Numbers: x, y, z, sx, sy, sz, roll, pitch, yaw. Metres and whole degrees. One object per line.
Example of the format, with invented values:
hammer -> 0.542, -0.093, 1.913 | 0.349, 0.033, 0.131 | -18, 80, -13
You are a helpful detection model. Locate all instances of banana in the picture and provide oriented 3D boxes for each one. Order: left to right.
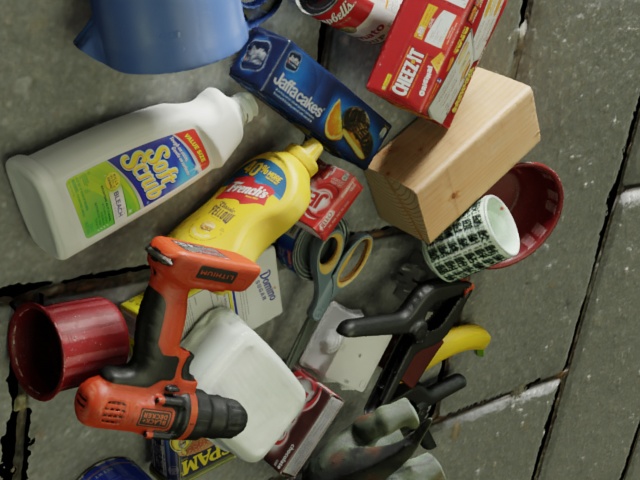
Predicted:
banana -> 0.181, 0.154, 1.491 | 0.197, 0.037, 0.070 | -8, 117, -42

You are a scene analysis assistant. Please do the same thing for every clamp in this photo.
clamp -> 0.113, 0.120, 1.332 | 0.209, 0.036, 0.164 | -32, 131, -27
clamp -> 0.132, 0.244, 1.494 | 0.171, 0.039, 0.120 | 5, 103, -42

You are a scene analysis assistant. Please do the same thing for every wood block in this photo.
wood block -> 0.162, -0.104, 1.284 | 0.206, 0.090, 0.091 | -41, 137, -20

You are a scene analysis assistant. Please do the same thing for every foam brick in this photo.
foam brick -> 0.115, 0.146, 1.410 | 0.078, 0.053, 0.051 | -57, 139, -5

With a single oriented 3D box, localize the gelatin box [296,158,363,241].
gelatin box -> -0.008, -0.050, 1.147 | 0.073, 0.089, 0.030 | -53, 139, -8

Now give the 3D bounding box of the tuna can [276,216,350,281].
tuna can -> -0.008, 0.001, 1.219 | 0.085, 0.034, 0.086 | -23, 127, -34

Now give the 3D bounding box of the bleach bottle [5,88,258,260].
bleach bottle -> -0.162, -0.083, 0.999 | 0.250, 0.068, 0.102 | -34, 132, -30

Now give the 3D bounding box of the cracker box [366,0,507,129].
cracker box -> 0.129, -0.212, 1.141 | 0.164, 0.072, 0.213 | -66, 168, 8

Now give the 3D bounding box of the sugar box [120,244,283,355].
sugar box -> -0.122, 0.073, 1.139 | 0.175, 0.048, 0.093 | -30, 130, -34

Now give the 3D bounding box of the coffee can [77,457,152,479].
coffee can -> -0.194, 0.310, 1.132 | 0.102, 0.140, 0.103 | -23, 127, -34

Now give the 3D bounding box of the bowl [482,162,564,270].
bowl -> 0.237, -0.042, 1.400 | 0.162, 0.055, 0.162 | -13, 126, -18

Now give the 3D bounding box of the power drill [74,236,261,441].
power drill -> -0.122, 0.099, 1.001 | 0.184, 0.057, 0.188 | 14, 97, -40

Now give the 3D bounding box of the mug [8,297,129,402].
mug -> -0.240, 0.108, 1.016 | 0.081, 0.093, 0.117 | -9, 137, -47

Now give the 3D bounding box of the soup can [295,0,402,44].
soup can -> 0.032, -0.246, 1.090 | 0.102, 0.069, 0.068 | 14, 102, -48

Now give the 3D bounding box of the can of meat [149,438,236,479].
can of meat -> -0.143, 0.213, 1.192 | 0.101, 0.058, 0.084 | -21, 123, -36

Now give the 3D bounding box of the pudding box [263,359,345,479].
pudding box -> -0.037, 0.212, 1.269 | 0.039, 0.090, 0.113 | 33, 88, -49

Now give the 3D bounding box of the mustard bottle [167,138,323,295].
mustard bottle -> -0.067, -0.035, 1.092 | 0.191, 0.096, 0.058 | -46, 134, -15

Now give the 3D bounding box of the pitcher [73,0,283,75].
pitcher -> -0.128, -0.270, 0.874 | 0.149, 0.145, 0.243 | -46, 139, -48

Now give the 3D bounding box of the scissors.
scissors -> -0.010, 0.067, 1.215 | 0.201, 0.016, 0.096 | -54, 138, -6
